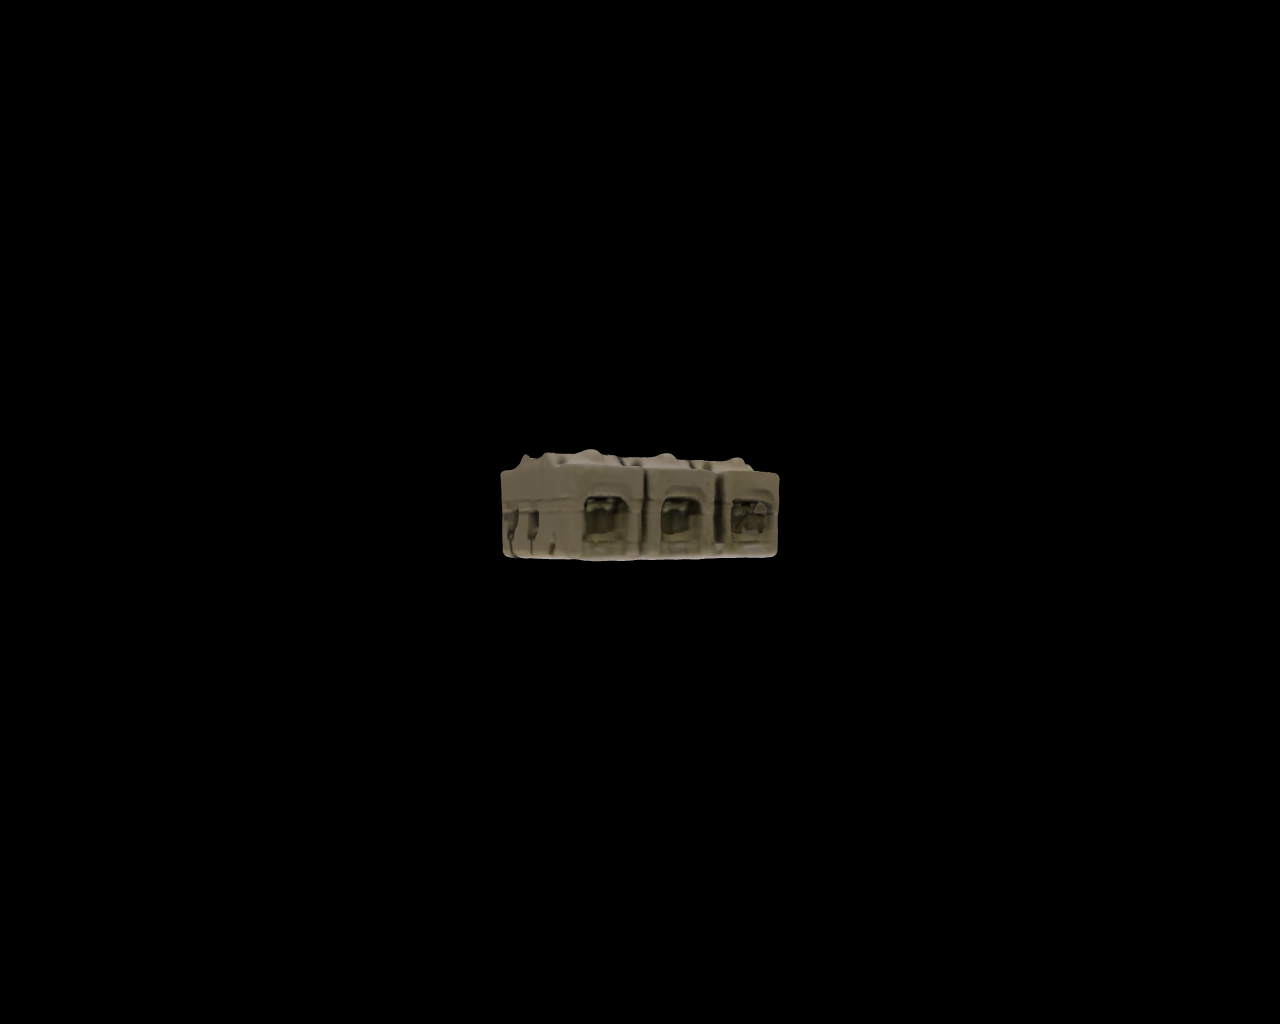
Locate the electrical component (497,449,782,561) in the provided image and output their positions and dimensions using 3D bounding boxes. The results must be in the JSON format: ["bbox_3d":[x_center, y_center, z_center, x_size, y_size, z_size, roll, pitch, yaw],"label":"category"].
[{"bbox_3d":[0.001,-0.003,0.650,0.150,0.061,0.089,1,-2,-34],"label":"electrical component"}]
